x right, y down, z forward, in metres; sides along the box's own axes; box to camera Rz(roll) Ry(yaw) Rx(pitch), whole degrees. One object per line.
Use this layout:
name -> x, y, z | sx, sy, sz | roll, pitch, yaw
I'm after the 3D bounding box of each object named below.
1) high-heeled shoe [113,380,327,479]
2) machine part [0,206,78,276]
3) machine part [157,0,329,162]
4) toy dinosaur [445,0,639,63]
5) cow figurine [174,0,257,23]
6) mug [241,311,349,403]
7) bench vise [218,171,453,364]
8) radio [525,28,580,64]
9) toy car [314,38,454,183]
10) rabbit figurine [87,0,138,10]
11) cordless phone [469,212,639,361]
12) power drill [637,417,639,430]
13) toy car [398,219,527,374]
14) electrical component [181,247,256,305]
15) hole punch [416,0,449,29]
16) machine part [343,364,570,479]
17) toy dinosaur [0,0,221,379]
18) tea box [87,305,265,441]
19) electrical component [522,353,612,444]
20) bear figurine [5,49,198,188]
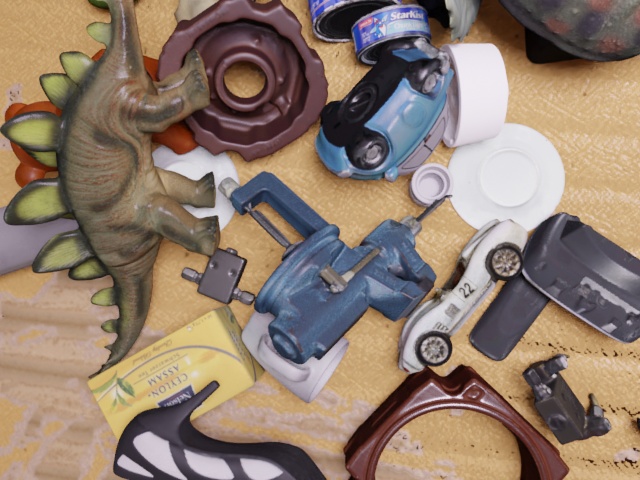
high-heeled shoe -> -0.091, 0.257, 0.547 | 0.249, 0.086, 0.145 | 45, 91, 4
machine part -> -0.345, -0.008, 0.636 | 0.243, 0.079, 0.079 | -18, 87, 4
machine part -> -0.081, -0.175, 0.584 | 0.179, 0.056, 0.179 | -3, 125, -5
toy dinosaur -> 0.251, -0.239, 0.496 | 0.405, 0.131, 0.192 | 24, 119, -3
cow figurine -> -0.092, -0.292, 0.592 | 0.195, 0.085, 0.127 | -28, 89, 38
mug -> -0.037, 0.120, 0.592 | 0.107, 0.109, 0.080 | 31, 105, 17
bench vise -> -0.002, 0.003, 0.569 | 0.241, 0.128, 0.223 | 42, 71, 13
radio -> 0.342, -0.275, 0.576 | 0.230, 0.073, 0.131 | -6, 89, 5
toy car -> 0.078, -0.124, 0.564 | 0.161, 0.109, 0.102 | -47, 130, 12
rabbit figurine -> -0.227, -0.358, 0.633 | 0.159, 0.121, 0.170 | 10, 107, -1
cordless phone -> 0.265, 0.077, 0.583 | 0.147, 0.089, 0.184 | 35, 103, 5
power drill -> 0.337, 0.295, 0.545 | 0.232, 0.086, 0.207 | 20, 83, -6
toy car -> 0.150, 0.062, 0.585 | 0.056, 0.073, 0.201 | 39, 93, 2
electrical component -> -0.115, 0.040, 0.639 | 0.094, 0.021, 0.063 | 23, 90, 6
hole punch -> 0.144, -0.326, 0.593 | 0.116, 0.092, 0.142 | -30, 89, 8
machine part -> 0.141, 0.253, 0.576 | 0.201, 0.087, 0.201 | 44, 92, 4
toy dinosaur -> -0.204, -0.040, 0.553 | 0.199, 0.105, 0.470 | -2, 117, -9
tea box -> -0.162, 0.157, 0.617 | 0.170, 0.068, 0.098 | -31, 86, 3
electrical component -> 0.265, 0.170, 0.578 | 0.045, 0.078, 0.102 | -36, 79, 28
bear figurine -> -0.259, -0.132, 0.625 | 0.196, 0.132, 0.120 | -25, 75, 24
